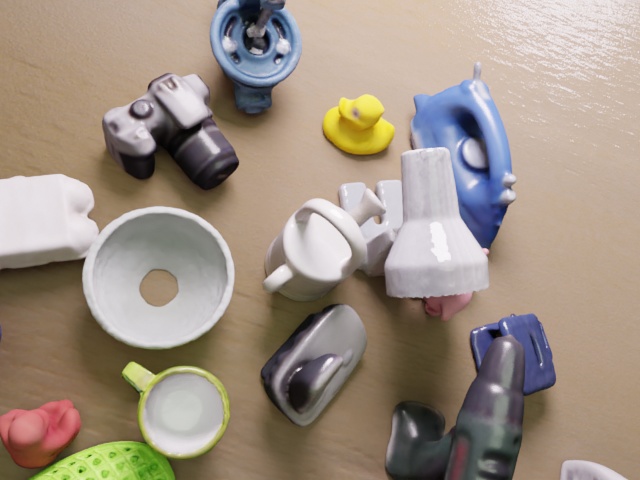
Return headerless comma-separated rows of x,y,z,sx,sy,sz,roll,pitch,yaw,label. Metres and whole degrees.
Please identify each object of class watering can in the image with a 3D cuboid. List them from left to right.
0.005,0.001,0.687,0.101,0.193,0.173,30,67,-6,watering can

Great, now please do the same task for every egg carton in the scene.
-0.336,-0.019,0.656,0.150,0.069,0.107,-10,77,-20,egg carton

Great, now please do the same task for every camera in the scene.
-0.177,-0.127,0.721,0.143,0.100,0.137,-38,87,-23,camera

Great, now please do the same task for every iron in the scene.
0.228,-0.117,0.821,0.119,0.141,0.258,-12,77,-20,iron

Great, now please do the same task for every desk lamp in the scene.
0.110,-0.013,0.713,0.118,0.213,0.203,-7,75,-19,desk lamp

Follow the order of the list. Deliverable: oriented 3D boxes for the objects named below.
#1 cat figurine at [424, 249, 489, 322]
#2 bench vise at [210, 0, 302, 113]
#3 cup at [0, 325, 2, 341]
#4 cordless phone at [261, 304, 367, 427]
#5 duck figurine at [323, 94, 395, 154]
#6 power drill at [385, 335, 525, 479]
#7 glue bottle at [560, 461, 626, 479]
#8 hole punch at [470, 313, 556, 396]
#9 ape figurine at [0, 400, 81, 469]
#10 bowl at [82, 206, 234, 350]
0.178,0.055,0.765,0.128,0.117,0.067,-39,87,-23,cat figurine
-0.094,-0.298,0.735,0.122,0.219,0.207,-23,81,-22,bench vise
-0.367,0.118,0.590,0.092,0.094,0.118,-18,80,-21,cup
0.011,0.136,0.652,0.094,0.184,0.148,39,67,-2,cordless phone
0.064,-0.172,0.817,0.105,0.086,0.077,16,69,-12,duck figurine
0.152,0.231,0.654,0.076,0.208,0.230,17,69,-11,power drill
0.368,0.320,0.712,0.037,0.173,0.078,17,69,-11,glue bottle
0.274,0.153,0.779,0.101,0.091,0.108,-8,76,-19,hole punch
-0.294,0.197,0.590,0.078,0.092,0.076,22,68,-9,ape figurine
-0.188,0.049,0.678,0.168,0.074,0.167,5,72,-16,bowl
